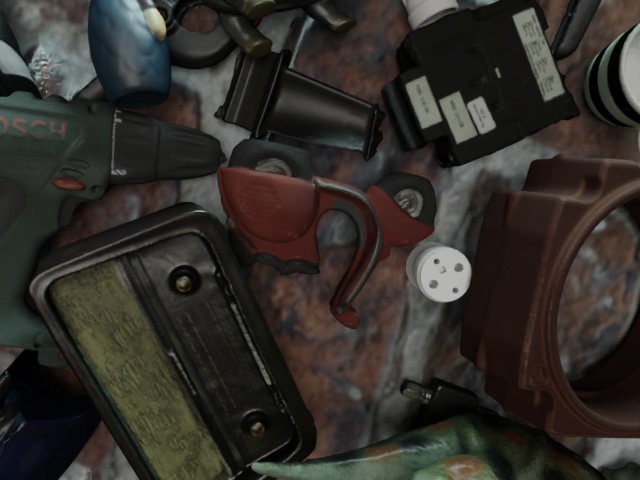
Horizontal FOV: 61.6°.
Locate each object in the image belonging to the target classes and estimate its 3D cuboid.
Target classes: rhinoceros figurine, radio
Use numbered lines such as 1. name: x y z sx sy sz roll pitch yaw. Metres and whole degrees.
1. rhinoceros figurine: -0.006 -0.219 0.409 0.190 0.073 0.112 -28 81 -11
2. radio: -0.100 0.092 0.409 0.131 0.073 0.229 -27 110 -14

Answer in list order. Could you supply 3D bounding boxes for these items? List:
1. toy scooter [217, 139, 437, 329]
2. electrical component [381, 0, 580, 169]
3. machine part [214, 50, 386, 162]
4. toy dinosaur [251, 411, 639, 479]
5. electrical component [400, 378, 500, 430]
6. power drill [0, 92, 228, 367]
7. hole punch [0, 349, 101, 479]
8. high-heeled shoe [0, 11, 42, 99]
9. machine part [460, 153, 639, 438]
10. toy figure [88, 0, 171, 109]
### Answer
1. toy scooter: -0.001 -0.001 0.438 0.184 0.075 0.135 13 94 -6
2. electrical component: 0.122 -0.124 0.438 0.134 0.058 0.114 -21 93 1
3. machine part: -0.012 -0.110 0.446 0.139 0.039 0.084 22 89 2
4. toy dinosaur: 0.161 0.207 0.415 0.405 0.192 0.131 34 120 1
5. electrical component: 0.110 0.159 0.477 0.094 0.021 0.063 22 94 -7
6. power drill: -0.205 -0.009 0.421 0.232 0.086 0.207 13 103 -22
7. hole punch: -0.241 0.164 0.431 0.092 0.116 0.142 37 94 -11
8. high-heeled shoe: -0.278 -0.209 0.437 0.086 0.145 0.248 -10 127 34
9. machine part: 0.222 0.044 0.413 0.201 0.087 0.201 9 93 -19
10. toy figure: -0.149 -0.175 0.391 0.064 0.058 0.154 -13 91 -6
